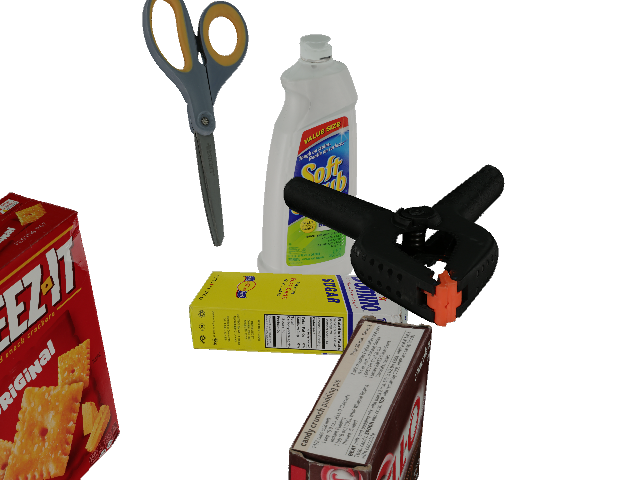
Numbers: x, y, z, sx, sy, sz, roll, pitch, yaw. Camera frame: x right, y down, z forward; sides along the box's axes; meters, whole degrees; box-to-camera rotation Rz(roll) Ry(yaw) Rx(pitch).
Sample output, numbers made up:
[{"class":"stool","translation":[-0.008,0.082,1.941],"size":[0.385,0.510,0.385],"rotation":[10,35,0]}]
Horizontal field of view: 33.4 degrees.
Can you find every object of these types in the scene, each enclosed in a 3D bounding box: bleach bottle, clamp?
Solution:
[{"class":"bleach bottle","translation":[-0.014,-0.080,1.073],"size":[0.102,0.251,0.068],"rotation":[-9,28,-17]},{"class":"clamp","translation":[0.054,-0.004,0.718],"size":[0.164,0.036,0.210],"rotation":[-2,24,2]}]

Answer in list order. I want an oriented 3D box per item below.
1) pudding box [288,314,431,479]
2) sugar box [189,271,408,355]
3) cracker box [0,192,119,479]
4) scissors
[{"class":"pudding box","translation":[0.018,0.099,0.472],"size":[0.039,0.090,0.113],"rotation":[10,29,13]},{"class":"sugar box","translation":[-0.015,0.060,0.906],"size":[0.176,0.048,0.093],"rotation":[-1,18,8]},{"class":"cracker box","translation":[-0.223,0.101,0.746],"size":[0.072,0.214,0.164],"rotation":[13,36,23]},{"class":"scissors","translation":[-0.079,-0.104,0.836],"size":[0.096,0.202,0.016],"rotation":[-22,2,-32]}]
